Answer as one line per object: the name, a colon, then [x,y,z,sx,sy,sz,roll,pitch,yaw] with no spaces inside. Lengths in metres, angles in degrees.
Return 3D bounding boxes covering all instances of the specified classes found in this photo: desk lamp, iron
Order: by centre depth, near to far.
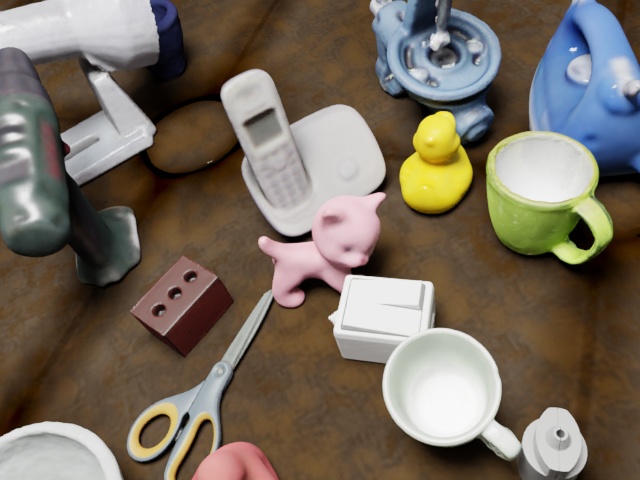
iron: [0.280,-0.178,0.593,0.118,0.142,0.258,-5,53,10]
desk lamp: [-0.278,-0.203,0.695,0.203,0.214,0.117,-35,54,-13]

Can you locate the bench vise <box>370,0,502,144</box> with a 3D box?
bench vise: [0.104,-0.229,0.621,0.122,0.220,0.206,-43,56,-18]

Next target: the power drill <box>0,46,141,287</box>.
power drill: [-0.267,-0.056,0.588,0.075,0.209,0.229,-22,53,-3]

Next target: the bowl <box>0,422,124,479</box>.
bowl: [-0.217,0.236,0.447,0.167,0.075,0.167,-6,53,9]

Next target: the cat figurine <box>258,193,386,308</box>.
cat figurine: [0.005,0.002,0.540,0.127,0.118,0.067,-11,53,5]

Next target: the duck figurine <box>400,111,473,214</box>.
duck figurine: [0.120,-0.087,0.598,0.077,0.086,0.105,11,58,21]

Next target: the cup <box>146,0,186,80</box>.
cup: [-0.237,-0.287,0.822,0.092,0.095,0.117,-26,53,-6]

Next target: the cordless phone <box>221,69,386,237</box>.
cordless phone: [-0.016,-0.103,0.579,0.148,0.185,0.094,-34,54,-12]

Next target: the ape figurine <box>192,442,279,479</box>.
ape figurine: [-0.069,0.188,0.437,0.077,0.092,0.076,3,55,16]
